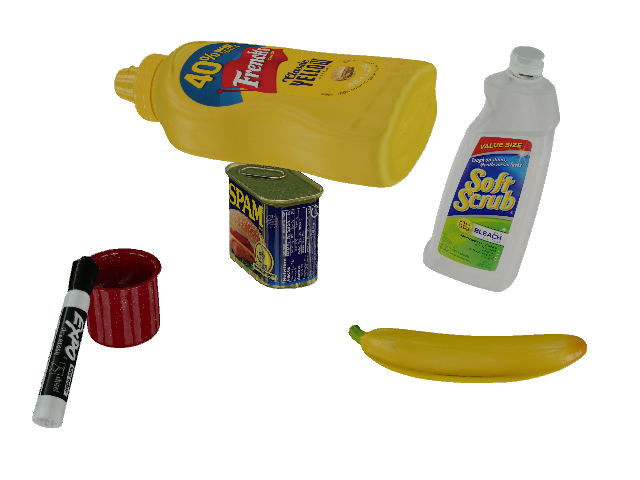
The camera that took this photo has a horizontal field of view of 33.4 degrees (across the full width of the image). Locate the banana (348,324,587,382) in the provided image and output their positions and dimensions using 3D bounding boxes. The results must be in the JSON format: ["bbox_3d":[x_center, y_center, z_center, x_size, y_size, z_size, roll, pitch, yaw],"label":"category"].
[{"bbox_3d":[0.119,0.088,0.865,0.198,0.037,0.069,5,28,6],"label":"banana"}]

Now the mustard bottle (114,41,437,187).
[{"bbox_3d":[-0.035,-0.080,0.623,0.192,0.058,0.096,10,39,21],"label":"mustard bottle"}]

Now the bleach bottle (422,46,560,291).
[{"bbox_3d":[0.170,-0.072,1.044,0.103,0.251,0.068,21,38,19],"label":"bleach bottle"}]

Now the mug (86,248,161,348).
[{"bbox_3d":[-0.231,0.062,1.197,0.117,0.081,0.093,24,36,36],"label":"mug"}]

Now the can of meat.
[{"bbox_3d":[-0.041,-0.015,0.915,0.057,0.084,0.102,-11,26,-26],"label":"can of meat"}]

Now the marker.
[{"bbox_3d":[-0.166,0.064,0.704,0.020,0.121,0.020,5,-31,3],"label":"marker"}]
